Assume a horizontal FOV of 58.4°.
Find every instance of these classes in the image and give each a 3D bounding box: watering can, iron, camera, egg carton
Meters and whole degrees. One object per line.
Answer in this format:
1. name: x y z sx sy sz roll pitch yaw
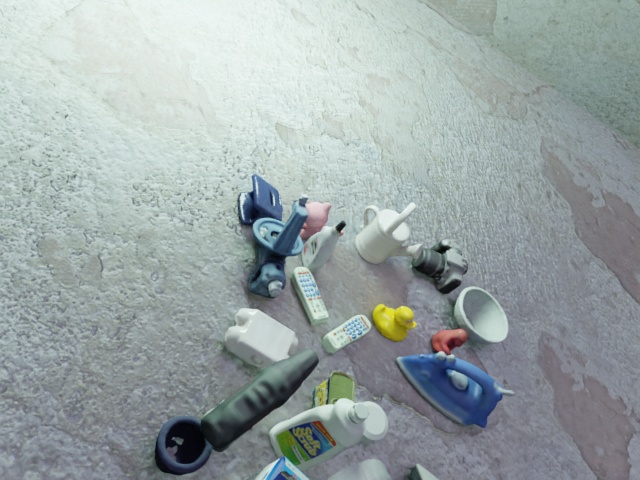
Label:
1. watering can: 0.188 -0.024 1.469 0.173 0.193 0.101 32 45 -11
2. iron: 0.317 0.323 1.335 0.259 0.141 0.119 34 44 -9
3. camera: 0.329 0.054 1.579 0.137 0.100 0.143 23 47 -20
4. egg carton: -0.118 0.210 1.159 0.150 0.069 0.107 33 45 -11

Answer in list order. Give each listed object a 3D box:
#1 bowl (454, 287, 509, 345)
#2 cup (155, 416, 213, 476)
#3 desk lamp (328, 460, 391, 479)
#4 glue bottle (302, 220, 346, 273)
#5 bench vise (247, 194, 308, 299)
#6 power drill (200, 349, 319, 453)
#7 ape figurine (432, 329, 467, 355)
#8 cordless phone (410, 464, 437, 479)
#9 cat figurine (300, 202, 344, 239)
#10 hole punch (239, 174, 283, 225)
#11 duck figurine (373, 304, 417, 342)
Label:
1. bowl: 0.420 0.215 1.541 0.168 0.074 0.167 19 48 -23
2. cup: -0.227 0.346 0.958 0.118 0.094 0.091 -21 72 -43
3. desk lamp: 0.055 0.498 0.960 0.118 0.213 0.203 6 55 -32
4. glue bottle: 0.012 0.005 1.335 0.037 0.173 0.078 9 53 -31
5. bench vise: -0.072 0.015 1.232 0.122 0.219 0.207 1 57 -35
6. power drill: -0.122 0.286 0.997 0.075 0.208 0.230 51 44 9
7. ape figurine: 0.331 0.254 1.433 0.078 0.092 0.076 -8 63 -39
8. cordless phone: 0.272 0.499 1.136 0.148 0.184 0.094 38 44 -5
9. cat figurine: 0.001 -0.040 1.401 0.128 0.117 0.067 39 44 -4
10. hole punch: -0.132 -0.092 1.364 0.101 0.091 0.108 11 52 -29
11. duck figurine: 0.185 0.189 1.383 0.104 0.086 0.078 41 44 -2
